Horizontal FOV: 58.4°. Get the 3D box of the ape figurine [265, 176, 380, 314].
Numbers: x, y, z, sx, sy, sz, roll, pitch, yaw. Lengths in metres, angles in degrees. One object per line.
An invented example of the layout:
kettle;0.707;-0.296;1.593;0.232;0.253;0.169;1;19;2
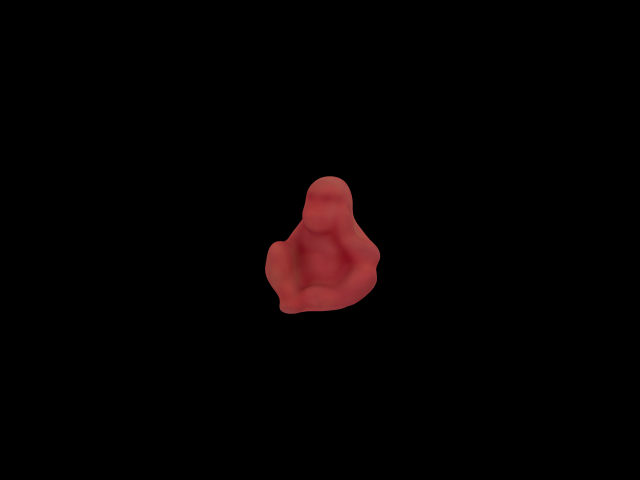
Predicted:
ape figurine;0.004;0.001;0.400;0.077;0.092;0.076;1;2;20
